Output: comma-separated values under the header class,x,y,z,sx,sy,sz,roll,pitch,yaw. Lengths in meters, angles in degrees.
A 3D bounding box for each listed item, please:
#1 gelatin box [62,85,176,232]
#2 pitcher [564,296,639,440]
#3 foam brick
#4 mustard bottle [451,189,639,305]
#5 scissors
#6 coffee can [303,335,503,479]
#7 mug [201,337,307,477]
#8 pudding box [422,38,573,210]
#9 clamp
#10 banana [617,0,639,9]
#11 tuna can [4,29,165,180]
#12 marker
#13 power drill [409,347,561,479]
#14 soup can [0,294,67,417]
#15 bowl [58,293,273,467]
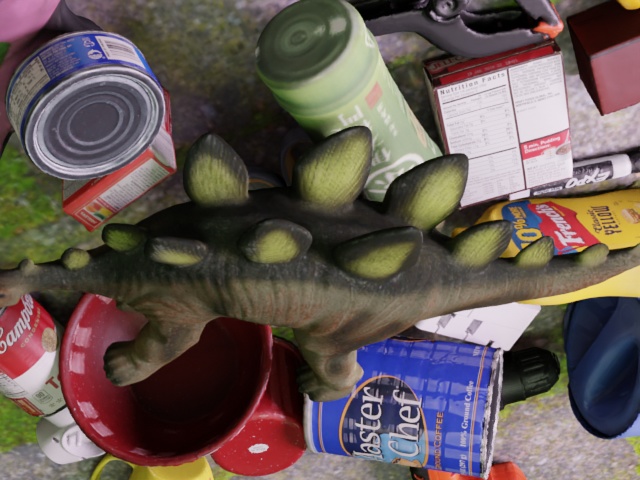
class,x,y,z,sx,sy,sz,roll,pitch,yaw
gelatin box,-0.130,-0.059,0.688,0.073,0.089,0.030,-33,131,18
pitcher,0.335,0.094,0.865,0.242,0.149,0.145,3,118,-16
foam brick,0.212,-0.129,0.709,0.078,0.053,0.051,-20,130,9
mustard bottle,0.174,0.006,0.788,0.191,0.096,0.058,-4,131,-5
scissors,-0.005,0.001,0.808,0.096,0.016,0.201,-14,131,5
coffee can,0.067,0.126,0.840,0.140,0.102,0.103,6,132,14
mug,-0.060,0.131,0.865,0.093,0.081,0.117,-31,128,17
pudding box,0.126,-0.083,0.744,0.090,0.039,0.113,-15,129,4
clamp,0.068,-0.151,0.678,0.171,0.039,0.120,20,135,-21
banana,0.138,-0.205,0.642,0.197,0.037,0.070,19,124,-25
tuna can,-0.133,-0.075,0.609,0.086,0.034,0.086,-22,145,-17
marker,0.198,-0.050,0.795,0.121,0.020,0.020,-11,131,0
power drill,0.136,0.179,0.957,0.184,0.057,0.187,-16,128,9
soup can,-0.227,0.079,0.803,0.068,0.068,0.102,-26,130,13
bowl,-0.110,0.090,0.801,0.162,0.162,0.055,-15,162,4
